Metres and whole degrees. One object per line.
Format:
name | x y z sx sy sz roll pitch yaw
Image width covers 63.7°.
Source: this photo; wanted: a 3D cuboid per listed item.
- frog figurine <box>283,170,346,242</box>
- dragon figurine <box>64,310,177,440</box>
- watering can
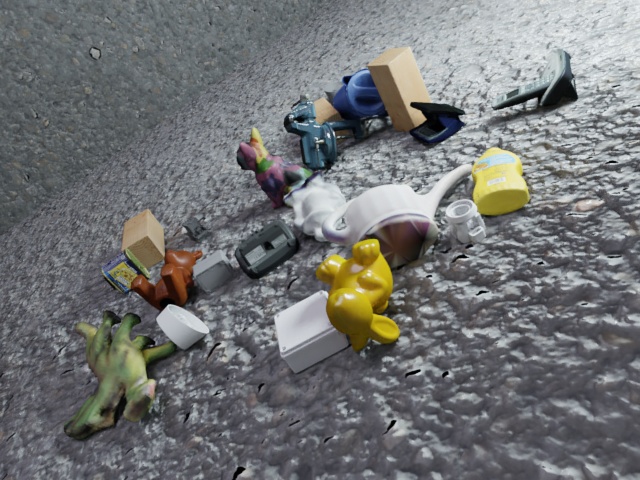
frog figurine | 0.004 -0.060 1.198 0.138 0.120 0.162 -28 64 -13
dragon figurine | -0.450 0.280 1.059 0.408 0.120 0.248 -6 45 37
watering can | 0.172 -0.057 1.023 0.347 0.102 0.229 -20 31 2
